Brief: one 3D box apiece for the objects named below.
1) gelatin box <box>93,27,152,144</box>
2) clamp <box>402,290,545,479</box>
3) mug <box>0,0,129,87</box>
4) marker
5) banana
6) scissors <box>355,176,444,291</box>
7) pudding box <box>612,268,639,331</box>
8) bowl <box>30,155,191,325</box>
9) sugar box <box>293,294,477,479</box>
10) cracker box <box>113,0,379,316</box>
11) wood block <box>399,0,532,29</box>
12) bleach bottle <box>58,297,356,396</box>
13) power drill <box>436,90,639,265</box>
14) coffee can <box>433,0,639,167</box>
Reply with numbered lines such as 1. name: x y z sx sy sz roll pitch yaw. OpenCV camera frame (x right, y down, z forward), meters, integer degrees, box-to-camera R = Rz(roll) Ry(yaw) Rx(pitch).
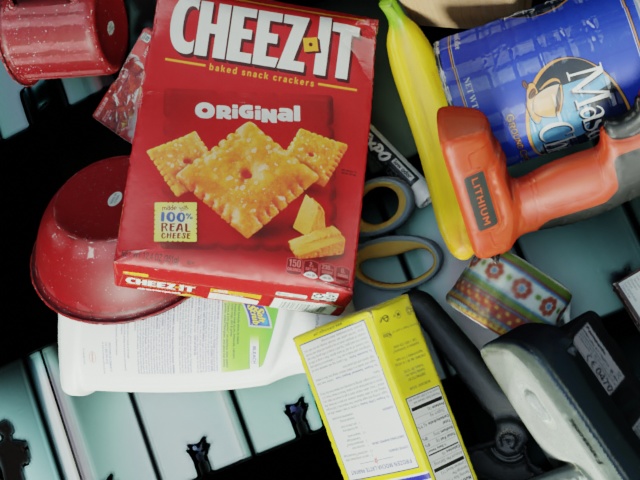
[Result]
1. gelatin box: -0.133 -0.118 0.875 0.073 0.030 0.089 34 95 18
2. clamp: 0.132 0.128 0.755 0.210 0.036 0.164 9 96 17
3. mug: -0.211 -0.180 0.865 0.081 0.117 0.093 -1 64 12
4. marker: 0.043 -0.073 0.819 0.020 0.020 0.121 -45 73 9
5. banana: 0.082 -0.079 0.782 0.037 0.069 0.198 -22 81 30
6. scissors: -0.005 0.001 0.821 0.202 0.016 0.096 -1 99 19
7. pudding box: 0.270 0.040 0.723 0.113 0.039 0.090 -31 73 10
8. bowl: -0.150 -0.014 0.812 0.162 0.055 0.162 -6 47 6
9. sugar box: 0.050 0.133 0.714 0.094 0.048 0.176 -27 83 53
10. cracker box: -0.050 -0.064 0.758 0.164 0.072 0.213 8 72 -7
11. wood block: 0.091 -0.215 0.720 0.091 0.206 0.090 7 86 18
12. bleach bottle: -0.073 0.076 0.818 0.251 0.068 0.102 2 98 14
13. power drill: 0.172 -0.068 0.673 0.188 0.057 0.184 -12 122 13
14. coffee can: 0.162 -0.113 0.741 0.140 0.102 0.103 -18 79 15
